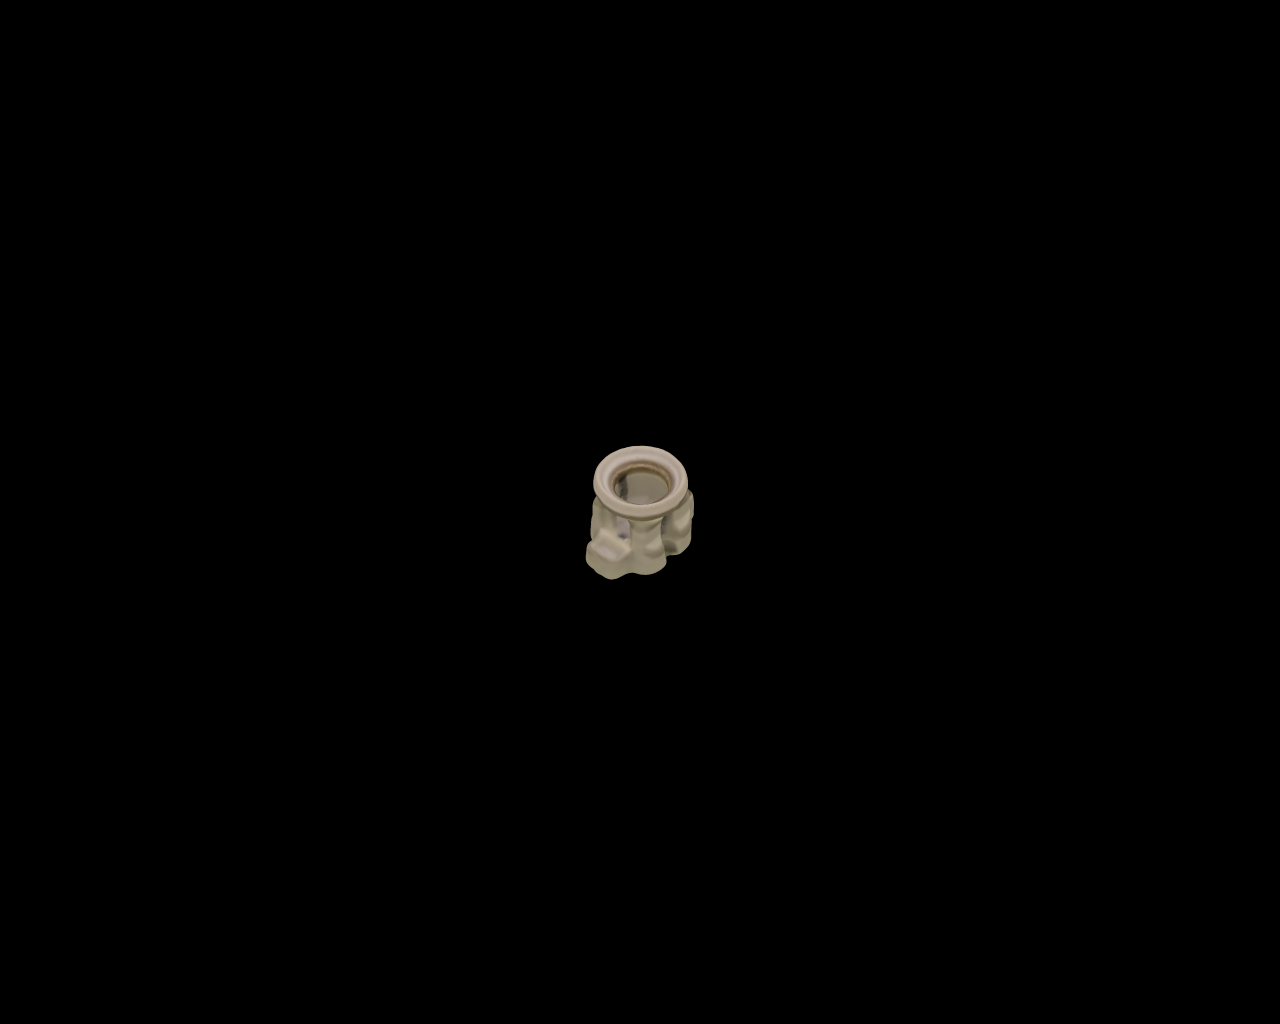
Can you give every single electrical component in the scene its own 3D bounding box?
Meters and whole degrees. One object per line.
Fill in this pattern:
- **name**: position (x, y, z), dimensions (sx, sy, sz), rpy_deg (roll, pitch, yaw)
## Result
- **electrical component**: position (0.001, -0.003, 0.650), dimensions (0.058, 0.056, 0.078), rpy_deg (33, 54, 29)
